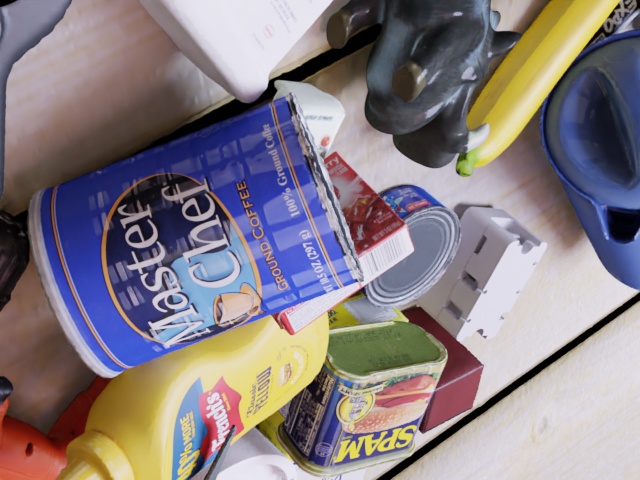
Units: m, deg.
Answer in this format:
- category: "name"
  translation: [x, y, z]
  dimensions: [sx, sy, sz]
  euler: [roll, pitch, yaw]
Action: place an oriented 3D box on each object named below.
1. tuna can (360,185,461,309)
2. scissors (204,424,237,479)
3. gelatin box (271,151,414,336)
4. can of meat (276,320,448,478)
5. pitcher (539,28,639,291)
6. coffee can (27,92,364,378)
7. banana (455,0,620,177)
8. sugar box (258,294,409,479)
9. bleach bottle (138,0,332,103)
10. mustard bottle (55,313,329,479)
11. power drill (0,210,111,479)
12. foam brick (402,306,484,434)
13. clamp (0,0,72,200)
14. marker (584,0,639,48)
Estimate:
- category: "tuna can"
  translation: [0.056, 0.004, 0.751]
  dimensions: [0.086, 0.034, 0.086]
  euler: [-25, 138, -25]
- category: "scissors"
  translation: [-0.070, 0.168, 0.656]
  dimensions: [0.096, 0.016, 0.202]
  euler: [-23, 149, -58]
- category: "gelatin box"
  translation: [-0.004, 0.001, 0.605]
  dimensions: [0.089, 0.073, 0.030]
  euler: [-34, 143, -9]
- category: "can of meat"
  translation: [0.030, 0.104, 0.722]
  dimensions: [0.101, 0.057, 0.084]
  euler: [-5, 125, -37]
- category: "pitcher"
  translation: [0.252, -0.053, 0.804]
  dimensions: [0.149, 0.145, 0.242]
  euler: [-35, 153, 5]
- category: "coffee can"
  translation: [-0.060, -0.002, 0.540]
  dimensions: [0.140, 0.103, 0.102]
  euler: [-21, 141, 4]
- category: "banana"
  translation: [0.149, -0.118, 0.707]
  dimensions: [0.037, 0.070, 0.198]
  euler: [36, 90, -14]
- category: "sugar box"
  translation: [0.003, 0.126, 0.802]
  dimensions: [0.093, 0.048, 0.176]
  euler: [-15, 135, -33]
- category: "bleach bottle"
  translation: [0.017, -0.189, 0.516]
  dimensions: [0.251, 0.068, 0.102]
  euler: [-46, 144, -4]
- category: "mustard bottle"
  translation: [-0.074, 0.091, 0.608]
  dimensions: [0.191, 0.058, 0.096]
  euler: [-34, 145, -41]
- category: "power drill"
  translation: [-0.171, 0.085, 0.592]
  dimensions: [0.184, 0.057, 0.187]
  euler: [-54, 141, 4]
- category: "foam brick"
  translation: [0.078, 0.099, 0.823]
  dimensions: [0.051, 0.078, 0.053]
  euler: [-23, 139, -29]
- category: "clamp"
  translation: [-0.152, -0.087, 0.465]
  dimensions: [0.171, 0.039, 0.120]
  euler: [-49, 143, 4]
- category: "marker"
  translation: [0.213, -0.160, 0.762]
  dimensions: [0.121, 0.020, 0.020]
  euler: [-43, 143, -4]
